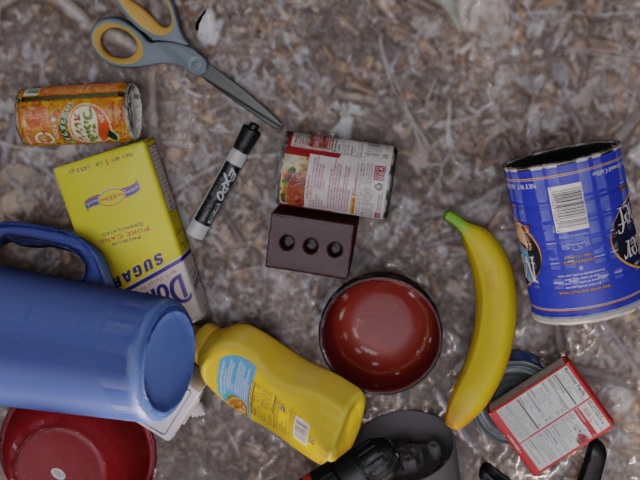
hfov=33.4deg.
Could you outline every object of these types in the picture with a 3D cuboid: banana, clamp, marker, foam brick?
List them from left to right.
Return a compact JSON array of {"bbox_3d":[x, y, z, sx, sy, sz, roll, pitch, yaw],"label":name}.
[{"bbox_3d":[-0.089,-0.056,0.994,0.020,0.020,0.121,30,102,-1],"label":"marker"},{"bbox_3d":[-0.006,0.001,0.980,0.078,0.051,0.053,8,101,3],"label":"foam brick"},{"bbox_3d":[0.145,0.072,0.969,0.069,0.037,0.198,0,81,-3],"label":"banana"},{"bbox_3d":[0.240,0.265,1.011,0.120,0.039,0.171,-25,103,25],"label":"clamp"}]

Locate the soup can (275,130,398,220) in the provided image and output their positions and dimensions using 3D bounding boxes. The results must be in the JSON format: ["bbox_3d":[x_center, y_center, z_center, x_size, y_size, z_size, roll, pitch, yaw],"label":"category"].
[{"bbox_3d":[0.015,-0.058,0.959,0.102,0.068,0.068,8,101,3],"label":"soup can"}]

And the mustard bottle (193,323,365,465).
[{"bbox_3d":[-0.052,0.130,0.987,0.192,0.058,0.096,29,139,20],"label":"mustard bottle"}]

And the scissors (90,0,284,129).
[{"bbox_3d":[-0.131,-0.155,0.981,0.096,0.016,0.202,-37,95,12],"label":"scissors"}]

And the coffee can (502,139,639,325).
[{"bbox_3d":[0.223,-0.008,0.932,0.103,0.102,0.140,-12,99,7],"label":"coffee can"}]

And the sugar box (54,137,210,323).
[{"bbox_3d":[-0.175,0.002,0.999,0.093,0.048,0.176,-17,97,8],"label":"sugar box"}]

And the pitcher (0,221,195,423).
[{"bbox_3d":[-0.236,0.081,0.947,0.243,0.144,0.149,5,118,22],"label":"pitcher"}]

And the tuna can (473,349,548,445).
[{"bbox_3d":[0.182,0.148,1.000,0.086,0.033,0.086,1,101,5],"label":"tuna can"}]

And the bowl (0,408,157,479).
[{"bbox_3d":[-0.245,0.217,1.042,0.162,0.055,0.162,1,101,6],"label":"bowl"}]

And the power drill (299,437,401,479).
[{"bbox_3d":[0.031,0.286,0.928,0.184,0.057,0.187,-36,96,1],"label":"power drill"}]

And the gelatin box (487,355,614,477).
[{"bbox_3d":[0.208,0.158,0.965,0.089,0.030,0.073,-36,94,10],"label":"gelatin box"}]
